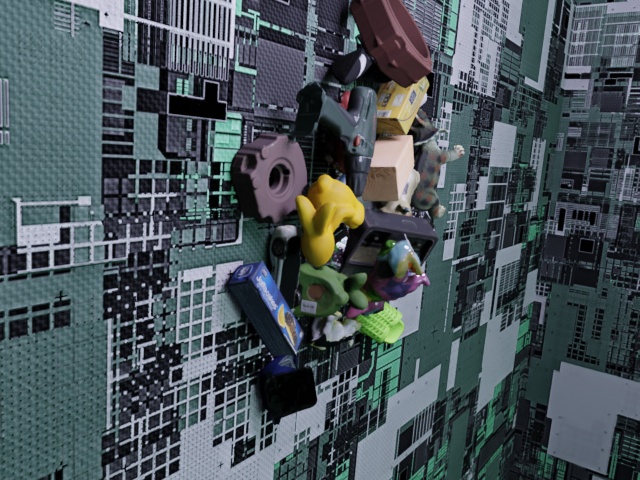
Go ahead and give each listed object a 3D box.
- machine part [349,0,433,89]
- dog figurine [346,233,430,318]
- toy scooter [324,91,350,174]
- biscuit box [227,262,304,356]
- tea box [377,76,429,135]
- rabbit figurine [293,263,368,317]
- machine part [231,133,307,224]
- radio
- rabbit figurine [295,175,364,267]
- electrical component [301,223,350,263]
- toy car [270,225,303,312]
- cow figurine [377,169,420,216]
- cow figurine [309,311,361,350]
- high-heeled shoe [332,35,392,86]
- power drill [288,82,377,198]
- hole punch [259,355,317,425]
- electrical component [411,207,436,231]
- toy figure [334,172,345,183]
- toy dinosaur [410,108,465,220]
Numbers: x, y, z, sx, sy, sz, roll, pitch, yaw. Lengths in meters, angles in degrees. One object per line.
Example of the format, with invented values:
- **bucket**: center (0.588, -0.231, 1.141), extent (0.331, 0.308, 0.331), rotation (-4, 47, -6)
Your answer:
- **machine part**: center (0.166, -0.461, 1.214), extent (0.201, 0.087, 0.201), rotation (8, 60, -54)
- **dog figurine**: center (0.138, 0.096, 1.272), extent (0.219, 0.109, 0.191), rotation (-29, 137, 9)
- **toy scooter**: center (0.039, -0.240, 1.187), extent (0.135, 0.075, 0.183), rotation (-5, 99, -54)
- **biscuit box**: center (-0.104, 0.139, 1.063), extent (0.202, 0.063, 0.059), rotation (64, 31, -28)
- **tea box**: center (0.197, -0.350, 1.355), extent (0.068, 0.098, 0.169), rotation (49, 61, -47)
- **rabbit figurine**: center (0.031, 0.106, 1.225), extent (0.170, 0.159, 0.121), rotation (-12, 100, -68)
- **machine part**: center (-0.093, -0.120, 1.051), extent (0.179, 0.056, 0.179), rotation (-22, 117, -51)
- **radio**: center (0.170, 0.004, 1.323), extent (0.229, 0.073, 0.131), rotation (7, 129, -30)
- **rabbit figurine**: center (0.012, -0.033, 1.084), extent (0.162, 0.122, 0.173), rotation (69, 36, -63)
- **electrical component**: center (-0.002, -0.004, 1.190), extent (0.119, 0.075, 0.047), rotation (-32, 132, -10)
- **toy car**: center (-0.074, 0.068, 1.128), extent (0.073, 0.056, 0.201), rotation (-4, 106, -47)
- **cow figurine**: center (0.207, -0.108, 1.409), extent (0.085, 0.127, 0.195), rotation (53, 55, -43)
- **cow figurine**: center (0.041, 0.227, 1.319), extent (0.167, 0.068, 0.098), rotation (22, 87, -51)
- **high-heeled shoe**: center (0.105, -0.367, 1.212), extent (0.145, 0.086, 0.249), rotation (50, 40, -28)
- **power drill**: center (0.038, -0.212, 1.088), extent (0.207, 0.086, 0.232), rotation (14, 87, -39)
- **hole punch**: center (-0.078, 0.315, 1.180), extent (0.116, 0.092, 0.142), rotation (-15, 117, -20)
- **electrical component**: center (0.244, -0.046, 1.487), extent (0.134, 0.115, 0.058), rotation (39, 63, -51)
- **toy figure**: center (0.038, -0.114, 1.237), extent (0.064, 0.058, 0.154), rotation (48, 53, -2)
- **toy dinosaur**: center (0.291, -0.171, 1.527), extent (0.192, 0.131, 0.404), rotation (-1, 105, -42)
